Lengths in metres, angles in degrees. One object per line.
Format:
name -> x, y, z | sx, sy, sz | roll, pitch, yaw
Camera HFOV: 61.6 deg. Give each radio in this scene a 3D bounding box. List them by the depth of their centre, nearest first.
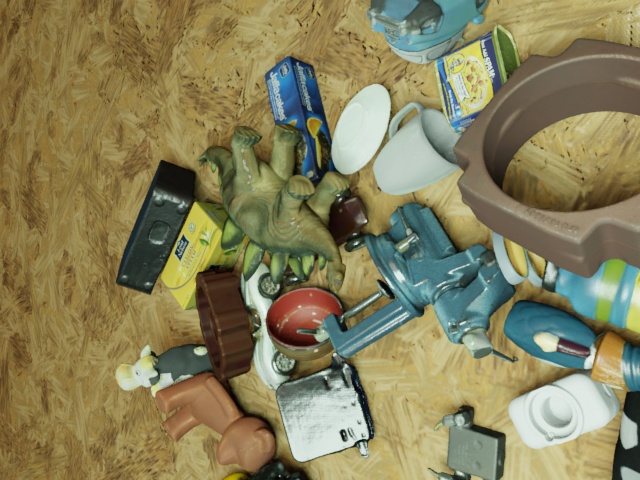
radio -> -0.305, -0.020, 0.996 | 0.229, 0.073, 0.131 | -62, 23, 21

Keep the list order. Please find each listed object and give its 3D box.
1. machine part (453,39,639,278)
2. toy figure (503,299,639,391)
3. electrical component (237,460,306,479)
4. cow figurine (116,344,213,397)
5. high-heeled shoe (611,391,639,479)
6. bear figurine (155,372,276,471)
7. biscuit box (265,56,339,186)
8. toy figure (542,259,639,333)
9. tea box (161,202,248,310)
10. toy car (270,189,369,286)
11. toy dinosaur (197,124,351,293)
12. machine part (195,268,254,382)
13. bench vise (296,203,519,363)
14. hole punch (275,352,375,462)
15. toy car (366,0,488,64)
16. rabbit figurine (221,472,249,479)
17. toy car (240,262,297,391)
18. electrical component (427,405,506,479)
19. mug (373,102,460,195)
machine part -> 0.250, -0.080, 0.508 | 0.201, 0.087, 0.202 | -50, 49, -4
toy figure -> 0.260, 0.105, 0.522 | 0.155, 0.064, 0.057 | 23, 140, 36
electrical component -> -0.062, 0.391, 0.786 | 0.134, 0.058, 0.115 | -38, 94, 34
cow figurine -> -0.253, 0.214, 0.913 | 0.098, 0.167, 0.068 | -49, 54, 30
high-heeled shoe -> 0.300, 0.255, 0.528 | 0.145, 0.086, 0.249 | 130, 148, -63
bear figurine -> -0.161, 0.307, 0.863 | 0.196, 0.132, 0.120 | 41, 144, 38
biscuit box -> -0.028, -0.171, 0.810 | 0.059, 0.063, 0.202 | -23, 74, 36
toy figure -> 0.306, 0.053, 0.506 | 0.180, 0.082, 0.089 | 11, 114, 33
tea box -> -0.205, 0.029, 0.946 | 0.098, 0.068, 0.169 | 42, 115, 33
toy car -> -0.002, -0.002, 0.786 | 0.202, 0.053, 0.089 | -33, 72, 39
toy dinosaur -> -0.085, -0.060, 0.750 | 0.472, 0.105, 0.198 | 51, 132, 46
machine part -> -0.155, 0.134, 0.863 | 0.179, 0.056, 0.179 | 169, 90, -68
bench vise -> 0.098, 0.074, 0.641 | 0.241, 0.128, 0.224 | -35, 57, 15
hole punch -> 0.012, 0.239, 0.753 | 0.116, 0.092, 0.142 | -19, 71, 7
toy car -> 0.133, -0.268, 0.649 | 0.109, 0.161, 0.102 | 32, 153, 29
rabbit figurine -> -0.142, 0.466, 0.861 | 0.162, 0.122, 0.173 | -27, 58, 46
toy car -> -0.083, 0.134, 0.830 | 0.073, 0.056, 0.201 | 140, 121, -64
electrical component -> 0.173, 0.250, 0.630 | 0.078, 0.045, 0.102 | 12, 95, 42
mug -> 0.113, -0.112, 0.678 | 0.107, 0.081, 0.109 | -38, 67, 42
